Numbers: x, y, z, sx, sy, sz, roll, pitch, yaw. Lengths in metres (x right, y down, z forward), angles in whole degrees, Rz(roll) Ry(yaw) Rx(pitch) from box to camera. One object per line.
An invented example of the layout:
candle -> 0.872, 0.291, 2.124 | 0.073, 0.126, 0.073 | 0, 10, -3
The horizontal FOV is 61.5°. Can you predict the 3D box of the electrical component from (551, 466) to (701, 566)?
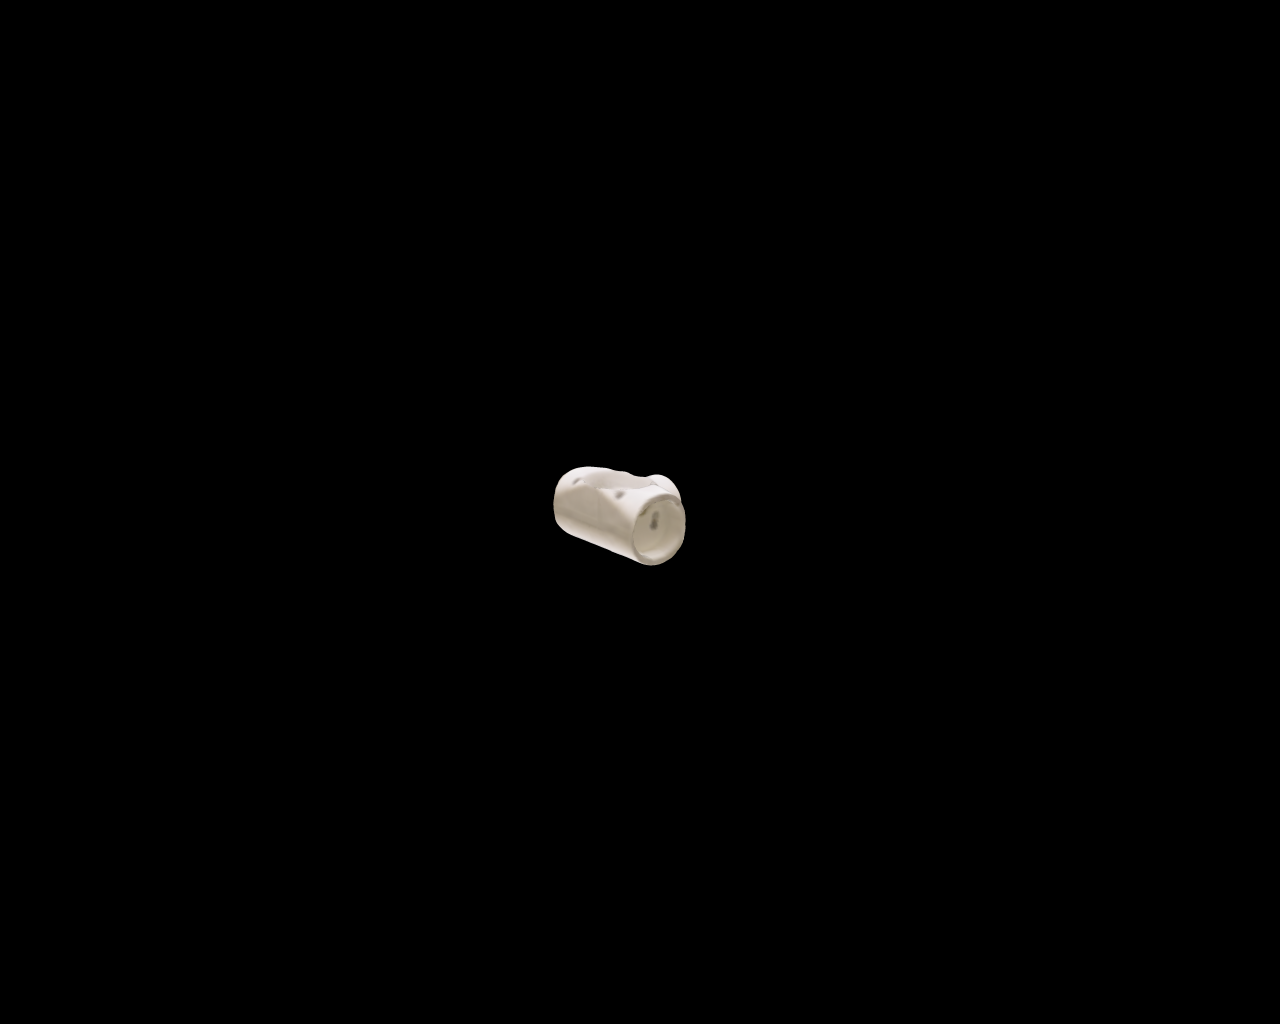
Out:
electrical component -> 0.001, -0.003, 0.650 | 0.079, 0.044, 0.077 | -14, 22, -38
